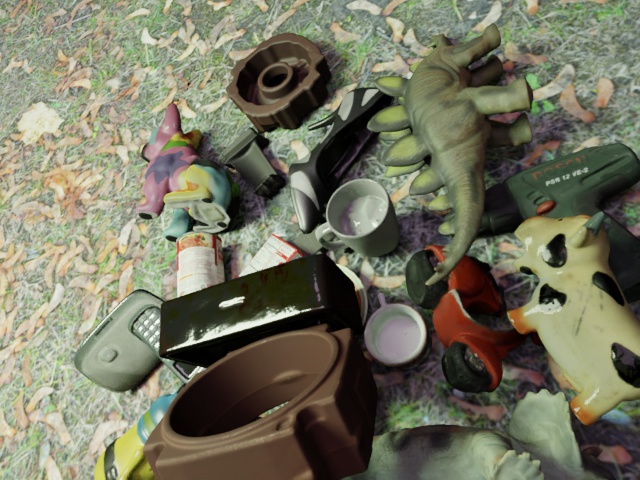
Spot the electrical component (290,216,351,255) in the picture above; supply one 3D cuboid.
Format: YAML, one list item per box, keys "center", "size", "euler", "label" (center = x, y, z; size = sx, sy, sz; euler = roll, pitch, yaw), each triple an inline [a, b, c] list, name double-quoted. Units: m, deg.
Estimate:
- center: [-0.002, -0.002, 0.768]
  size: [0.063, 0.021, 0.094]
  euler: [-42, 57, -1]
  label: "electrical component"

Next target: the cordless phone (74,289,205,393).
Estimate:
- center: [-0.233, 0.174, 0.753]
  size: [0.184, 0.088, 0.146]
  euler: [41, 85, 14]
  label: "cordless phone"

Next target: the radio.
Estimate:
- center: [-0.069, 0.097, 0.660]
  size: [0.230, 0.131, 0.073]
  euler: [-17, 61, 19]
  label: "radio"

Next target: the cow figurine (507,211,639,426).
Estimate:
- center: [0.254, 0.058, 0.516]
  size: [0.127, 0.085, 0.195]
  euler: [-39, 62, 25]
  label: "cow figurine"

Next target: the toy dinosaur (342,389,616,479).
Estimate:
- center: [0.098, 0.235, 0.519]
  size: [0.405, 0.192, 0.131]
  euler: [-10, 87, 18]
  label: "toy dinosaur"

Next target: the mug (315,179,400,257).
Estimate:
- center: [0.055, -0.013, 0.701]
  size: [0.109, 0.107, 0.081]
  euler: [-31, 57, 11]
  label: "mug"

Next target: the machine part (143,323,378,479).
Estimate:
- center: [-0.051, 0.169, 0.527]
  size: [0.202, 0.201, 0.087]
  euler: [-20, 103, 16]
  label: "machine part"

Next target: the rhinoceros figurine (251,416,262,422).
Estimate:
- center: [-0.057, 0.284, 0.602]
  size: [0.073, 0.112, 0.190]
  euler: [-29, 51, 5]
  label: "rhinoceros figurine"

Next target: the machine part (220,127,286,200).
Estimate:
- center: [-0.106, -0.123, 0.862]
  size: [0.084, 0.039, 0.139]
  euler: [-33, 57, -1]
  label: "machine part"

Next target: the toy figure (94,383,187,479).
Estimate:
- center: [-0.212, 0.260, 0.695]
  size: [0.180, 0.082, 0.089]
  euler: [-52, 39, 2]
  label: "toy figure"

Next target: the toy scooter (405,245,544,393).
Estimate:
- center: [0.182, 0.081, 0.609]
  size: [0.135, 0.075, 0.184]
  euler: [-4, 52, -16]
  label: "toy scooter"

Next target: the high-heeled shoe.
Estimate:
- center: [0.039, -0.118, 0.765]
  size: [0.145, 0.086, 0.249]
  euler: [-14, 52, 22]
  label: "high-heeled shoe"

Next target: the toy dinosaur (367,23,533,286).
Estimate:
- center: [0.168, -0.145, 0.693]
  size: [0.199, 0.104, 0.472]
  euler: [-16, 44, 16]
  label: "toy dinosaur"

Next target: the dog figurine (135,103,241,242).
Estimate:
- center: [-0.210, -0.120, 0.861]
  size: [0.192, 0.108, 0.219]
  euler: [-13, 59, 23]
  label: "dog figurine"

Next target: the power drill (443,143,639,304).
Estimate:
- center: [0.286, 0.000, 0.625]
  size: [0.232, 0.085, 0.207]
  euler: [-29, 52, 7]
  label: "power drill"

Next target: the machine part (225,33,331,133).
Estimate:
- center: [-0.068, -0.264, 0.903]
  size: [0.179, 0.056, 0.179]
  euler: [-10, 61, 18]
  label: "machine part"
